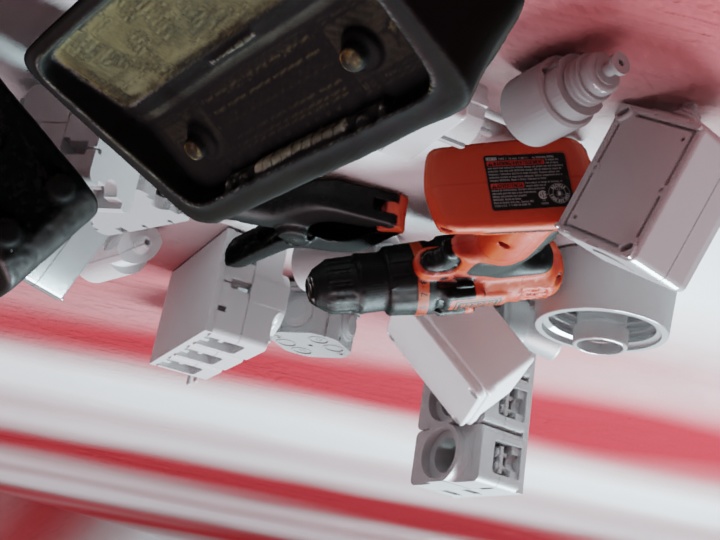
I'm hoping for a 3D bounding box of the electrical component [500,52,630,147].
[{"bbox_3d":[0.107,-0.092,0.557,0.040,0.040,0.078,21,157,-26],"label":"electrical component"}]

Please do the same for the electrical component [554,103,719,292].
[{"bbox_3d":[0.166,-0.044,0.591,0.061,0.096,0.062,27,-177,-37],"label":"electrical component"}]

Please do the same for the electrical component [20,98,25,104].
[{"bbox_3d":[-0.207,-0.084,0.686,0.047,0.065,0.077,-1,156,27],"label":"electrical component"}]

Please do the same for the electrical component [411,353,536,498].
[{"bbox_3d":[0.099,0.120,0.956,0.062,0.150,0.089,22,156,-31],"label":"electrical component"}]

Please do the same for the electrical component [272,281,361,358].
[{"bbox_3d":[-0.040,0.044,0.962,0.080,0.051,0.080,9,159,3],"label":"electrical component"}]

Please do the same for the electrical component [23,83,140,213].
[{"bbox_3d":[-0.162,-0.083,0.634,0.056,0.089,0.050,3,158,18],"label":"electrical component"}]

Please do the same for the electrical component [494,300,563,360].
[{"bbox_3d":[0.139,0.048,0.899,0.055,0.045,0.045,14,159,-10],"label":"electrical component"}]

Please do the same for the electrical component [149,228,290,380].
[{"bbox_3d":[-0.119,0.034,0.918,0.062,0.089,0.150,19,157,-22],"label":"electrical component"}]

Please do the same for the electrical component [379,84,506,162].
[{"bbox_3d":[0.044,-0.090,0.583,0.077,0.047,0.066,18,158,-21],"label":"electrical component"}]

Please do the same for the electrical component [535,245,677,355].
[{"bbox_3d":[0.183,0.030,0.809,0.108,0.060,0.108,9,159,3],"label":"electrical component"}]

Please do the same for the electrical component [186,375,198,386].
[{"bbox_3d":[-0.158,0.076,1.063,0.047,0.076,0.066,20,157,-25],"label":"electrical component"}]

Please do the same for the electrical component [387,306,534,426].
[{"bbox_3d":[0.078,0.059,0.866,0.108,0.056,0.108,52,165,15],"label":"electrical component"}]

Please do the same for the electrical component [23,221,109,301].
[{"bbox_3d":[-0.226,-0.038,0.785,0.062,0.096,0.061,32,174,35],"label":"electrical component"}]

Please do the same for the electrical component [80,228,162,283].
[{"bbox_3d":[-0.198,-0.016,0.889,0.043,0.043,0.081,27,153,-38],"label":"electrical component"}]

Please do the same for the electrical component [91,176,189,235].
[{"bbox_3d":[-0.156,-0.063,0.730,0.089,0.055,0.050,-7,153,38],"label":"electrical component"}]

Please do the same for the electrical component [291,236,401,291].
[{"bbox_3d":[0.000,0.000,0.839,0.077,0.044,0.079,-4,155,33],"label":"electrical component"}]
